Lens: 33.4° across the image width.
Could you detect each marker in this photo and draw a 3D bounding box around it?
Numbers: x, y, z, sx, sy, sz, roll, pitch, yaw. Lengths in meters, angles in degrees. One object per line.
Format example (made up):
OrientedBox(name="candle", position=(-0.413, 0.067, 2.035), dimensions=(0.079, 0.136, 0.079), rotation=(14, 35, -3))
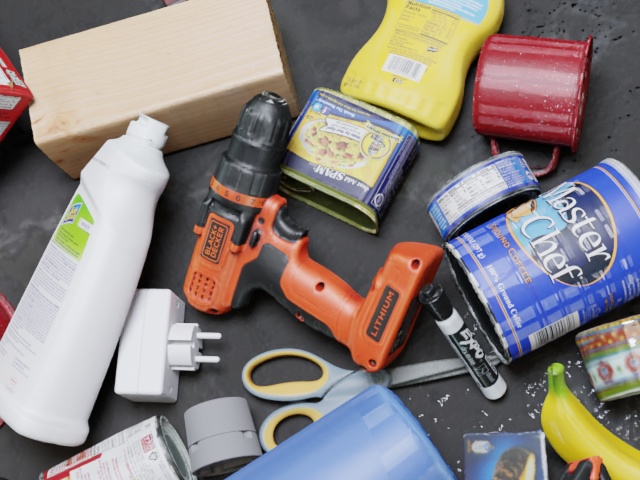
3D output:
OrientedBox(name="marker", position=(0.105, 0.074, 0.784), dimensions=(0.020, 0.121, 0.020), rotation=(-24, 35, 18))

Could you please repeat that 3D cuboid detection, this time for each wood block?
OrientedBox(name="wood block", position=(-0.130, -0.130, 0.887), dimensions=(0.206, 0.090, 0.091), rotation=(-16, 72, 4))

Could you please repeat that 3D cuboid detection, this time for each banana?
OrientedBox(name="banana", position=(0.233, 0.164, 0.762), dimensions=(0.198, 0.070, 0.037), rotation=(31, 55, 5))

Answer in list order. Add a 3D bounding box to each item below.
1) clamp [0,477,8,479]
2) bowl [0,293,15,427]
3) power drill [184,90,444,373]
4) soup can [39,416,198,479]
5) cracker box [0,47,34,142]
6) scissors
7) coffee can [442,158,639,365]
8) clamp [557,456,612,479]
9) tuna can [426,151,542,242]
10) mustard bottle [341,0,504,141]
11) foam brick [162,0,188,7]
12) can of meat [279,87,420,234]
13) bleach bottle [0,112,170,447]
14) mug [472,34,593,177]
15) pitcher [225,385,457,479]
OrientedBox(name="clamp", position=(-0.223, 0.233, 0.777), dimensions=(0.210, 0.036, 0.165), rotation=(47, 120, 39))
OrientedBox(name="bowl", position=(-0.325, 0.098, 0.867), dimensions=(0.162, 0.055, 0.162), rotation=(-2, 73, 8))
OrientedBox(name="power drill", position=(-0.005, 0.001, 0.808), dimensions=(0.188, 0.057, 0.184), rotation=(27, 113, 19))
OrientedBox(name="soup can", position=(-0.152, 0.184, 0.809), dimensions=(0.102, 0.068, 0.068), rotation=(-27, 72, -1))
OrientedBox(name="cracker box", position=(-0.350, -0.102, 0.880), dimensions=(0.214, 0.072, 0.164), rotation=(-46, 70, 23))
OrientedBox(name="scissors", position=(0.036, 0.128, 0.825), dimensions=(0.202, 0.016, 0.096), rotation=(4, 73, 10))
OrientedBox(name="coffee can", position=(0.176, 0.016, 0.792), dimensions=(0.140, 0.103, 0.103), rotation=(-27, 72, 0))
OrientedBox(name="clamp", position=(0.169, 0.230, 0.705), dimensions=(0.120, 0.039, 0.171), rotation=(9, 64, -31))
OrientedBox(name="tuna can", position=(0.126, -0.031, 0.822), dimensions=(0.086, 0.086, 0.034), rotation=(-28, 73, -1))
OrientedBox(name="mustard bottle", position=(0.098, -0.183, 0.885), dimensions=(0.096, 0.058, 0.191), rotation=(22, 78, 19))
OrientedBox(name="foam brick", position=(-0.108, -0.210, 0.914), dimensions=(0.053, 0.078, 0.051), rotation=(-27, 71, -2))
OrientedBox(name="can of meat", position=(0.020, -0.066, 0.864), dimensions=(0.102, 0.057, 0.084), rotation=(26, 77, 15))
OrientedBox(name="bleach bottle", position=(-0.175, 0.023, 0.821), dimensions=(0.103, 0.068, 0.251), rotation=(27, 93, 48))
OrientedBox(name="mug", position=(0.167, -0.107, 0.845), dimensions=(0.081, 0.093, 0.117), rotation=(9, 111, 16))
OrientedBox(name="pitcher", position=(-0.017, 0.221, 0.758), dimensions=(0.242, 0.149, 0.145), rotation=(-35, 57, -6))
